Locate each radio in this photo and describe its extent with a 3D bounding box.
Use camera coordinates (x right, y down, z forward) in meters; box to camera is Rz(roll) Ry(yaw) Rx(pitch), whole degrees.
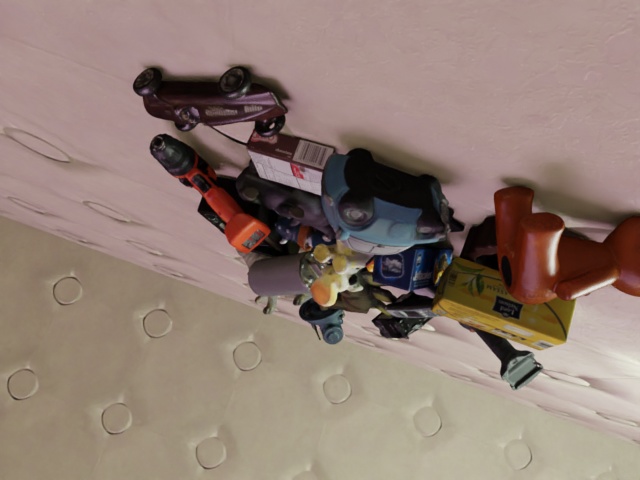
[{"bbox_3d":[-0.123,-0.034,1.004,0.131,0.073,0.229,13,163,19],"label":"radio"}]

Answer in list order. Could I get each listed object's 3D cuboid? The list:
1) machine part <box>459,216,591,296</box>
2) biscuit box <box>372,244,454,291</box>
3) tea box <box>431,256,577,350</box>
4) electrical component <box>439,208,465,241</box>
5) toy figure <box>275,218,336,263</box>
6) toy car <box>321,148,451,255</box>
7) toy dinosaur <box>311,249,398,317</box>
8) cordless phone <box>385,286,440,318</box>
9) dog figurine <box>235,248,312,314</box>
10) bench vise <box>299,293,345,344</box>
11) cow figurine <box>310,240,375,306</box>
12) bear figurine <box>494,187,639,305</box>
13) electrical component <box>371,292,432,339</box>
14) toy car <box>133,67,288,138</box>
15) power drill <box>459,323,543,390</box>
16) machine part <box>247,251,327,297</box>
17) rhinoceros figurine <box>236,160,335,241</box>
[{"bbox_3d":[0.282,0.025,0.729,0.179,0.056,0.179,19,164,6],"label":"machine part"},{"bbox_3d":[0.144,0.036,0.805,0.059,0.062,0.202,12,-175,28],"label":"biscuit box"},{"bbox_3d":[0.252,0.091,0.754,0.170,0.068,0.098,21,163,6],"label":"tea box"},{"bbox_3d":[0.145,-0.024,0.746,0.119,0.048,0.075,31,163,-31],"label":"electrical component"},{"bbox_3d":[-0.003,-0.001,0.898,0.155,0.064,0.057,23,173,21],"label":"toy figure"},{"bbox_3d":[0.070,-0.034,0.648,0.162,0.109,0.102,16,136,-10],"label":"toy car"},{"bbox_3d":[0.068,0.070,1.093,0.199,0.105,0.470,6,156,19],"label":"toy dinosaur"},{"bbox_3d":[0.187,0.103,0.980,0.184,0.089,0.146,-12,149,35],"label":"cordless phone"},{"bbox_3d":[-0.089,0.044,1.181,0.172,0.190,0.121,-20,-161,-27],"label":"dog figurine"},{"bbox_3d":[0.001,0.136,1.332,0.129,0.224,0.240,-17,116,11],"label":"bench vise"},{"bbox_3d":[0.046,0.021,0.805,0.098,0.167,0.068,0,-149,-47],"label":"cow figurine"},{"bbox_3d":[0.298,0.008,0.575,0.196,0.120,0.131,-7,116,6],"label":"bear figurine"},{"bbox_3d":[0.197,0.161,1.191,0.058,0.134,0.115,57,160,-6],"label":"electrical component"},{"bbox_3d":[-0.130,-0.156,0.625,0.202,0.053,0.089,12,160,31],"label":"toy car"},{"bbox_3d":[0.345,0.191,1.070,0.231,0.086,0.207,43,-165,-46],"label":"power drill"},{"bbox_3d":[-0.060,0.066,1.009,0.079,0.079,0.243,30,154,-34],"label":"machine part"},{"bbox_3d":[-0.038,-0.055,0.821,0.190,0.073,0.112,23,164,-9],"label":"rhinoceros figurine"}]
